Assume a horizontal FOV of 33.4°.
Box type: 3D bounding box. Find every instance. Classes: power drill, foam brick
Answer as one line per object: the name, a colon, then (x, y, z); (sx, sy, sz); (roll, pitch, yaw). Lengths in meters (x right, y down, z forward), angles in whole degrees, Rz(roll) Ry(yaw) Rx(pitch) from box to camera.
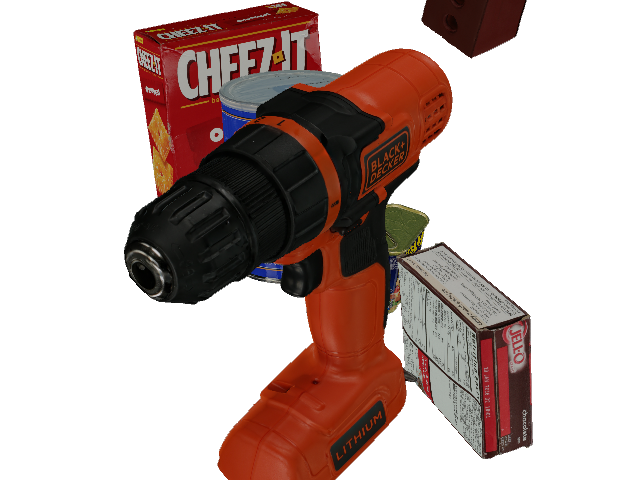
power drill: (-0.008, 0.027, 0.462); (0.057, 0.188, 0.184); (26, 41, 28)
foam brick: (0.112, -0.178, 0.744); (0.051, 0.078, 0.053); (-32, 60, -30)

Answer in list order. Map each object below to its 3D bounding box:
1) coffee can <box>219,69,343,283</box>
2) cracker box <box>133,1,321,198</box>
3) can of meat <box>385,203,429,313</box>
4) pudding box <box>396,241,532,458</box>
coffee can: (-0.022, -0.051, 0.823); (0.103, 0.140, 0.103); (-2, 23, 1)
cracker box: (-0.078, -0.104, 1.016); (0.164, 0.214, 0.072); (-17, 29, -26)
can of meat: (0.075, 0.021, 1.174); (0.057, 0.084, 0.102); (19, 33, 17)
pudding box: (0.087, 0.064, 0.650); (0.039, 0.090, 0.114); (-14, 27, -18)
